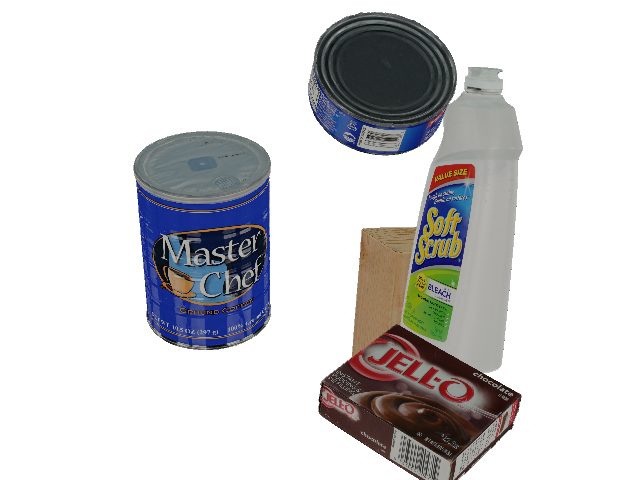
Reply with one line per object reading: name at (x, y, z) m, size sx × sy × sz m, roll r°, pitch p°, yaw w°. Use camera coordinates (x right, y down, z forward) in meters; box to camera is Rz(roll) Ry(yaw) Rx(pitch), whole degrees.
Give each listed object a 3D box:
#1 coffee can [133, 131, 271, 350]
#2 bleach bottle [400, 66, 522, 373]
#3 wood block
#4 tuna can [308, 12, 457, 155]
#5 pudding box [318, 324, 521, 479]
coffee can at (-0.090, -0.001, 0.836) m, size 0.103 × 0.140 × 0.103 m, roll 1°, pitch 33°, yaw -1°
bleach bottle at (0.120, -0.020, 0.898) m, size 0.068 × 0.251 × 0.103 m, roll -4°, pitch 16°, yaw -30°
wood block at (0.092, 0.097, 1.105) m, size 0.090 × 0.206 × 0.091 m, roll -2°, pitch 16°, yaw -20°
tuna can at (0.036, -0.094, 0.639) m, size 0.086 × 0.086 × 0.034 m, roll 0°, pitch -31°, yaw -10°
pudding box at (0.069, 0.115, 0.749) m, size 0.114 × 0.039 × 0.089 m, roll 30°, pitch 42°, yaw 28°
